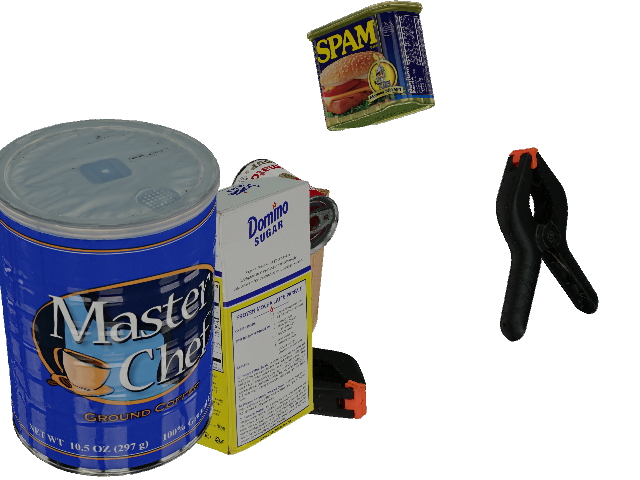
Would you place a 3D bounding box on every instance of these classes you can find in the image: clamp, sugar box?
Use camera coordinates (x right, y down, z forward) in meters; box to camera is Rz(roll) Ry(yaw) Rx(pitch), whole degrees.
[{"bbox_3d":[0.191,0.006,0.965,0.120,0.171,0.039,-25,9,-40],"label":"clamp"},{"bbox_3d":[-0.026,0.112,0.961,0.210,0.036,0.164,11,22,43],"label":"clamp"},{"bbox_3d":[-0.049,0.050,0.739,0.048,0.176,0.093,10,21,37],"label":"sugar box"}]

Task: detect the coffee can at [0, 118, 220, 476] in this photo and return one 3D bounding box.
[{"bbox_3d":[-0.101,0.026,0.514,0.103,0.140,0.103,3,32,-2],"label":"coffee can"}]

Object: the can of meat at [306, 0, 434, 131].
[{"bbox_3d":[0.042,-0.142,0.884,0.057,0.084,0.102,-8,-3,-45],"label":"can of meat"}]

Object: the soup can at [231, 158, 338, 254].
[{"bbox_3d":[-0.039,-0.036,1.111,0.068,0.068,0.102,0,26,-44],"label":"soup can"}]

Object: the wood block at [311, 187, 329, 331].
[{"bbox_3d":[-0.046,0.033,1.489,0.090,0.206,0.090,8,22,7],"label":"wood block"}]
